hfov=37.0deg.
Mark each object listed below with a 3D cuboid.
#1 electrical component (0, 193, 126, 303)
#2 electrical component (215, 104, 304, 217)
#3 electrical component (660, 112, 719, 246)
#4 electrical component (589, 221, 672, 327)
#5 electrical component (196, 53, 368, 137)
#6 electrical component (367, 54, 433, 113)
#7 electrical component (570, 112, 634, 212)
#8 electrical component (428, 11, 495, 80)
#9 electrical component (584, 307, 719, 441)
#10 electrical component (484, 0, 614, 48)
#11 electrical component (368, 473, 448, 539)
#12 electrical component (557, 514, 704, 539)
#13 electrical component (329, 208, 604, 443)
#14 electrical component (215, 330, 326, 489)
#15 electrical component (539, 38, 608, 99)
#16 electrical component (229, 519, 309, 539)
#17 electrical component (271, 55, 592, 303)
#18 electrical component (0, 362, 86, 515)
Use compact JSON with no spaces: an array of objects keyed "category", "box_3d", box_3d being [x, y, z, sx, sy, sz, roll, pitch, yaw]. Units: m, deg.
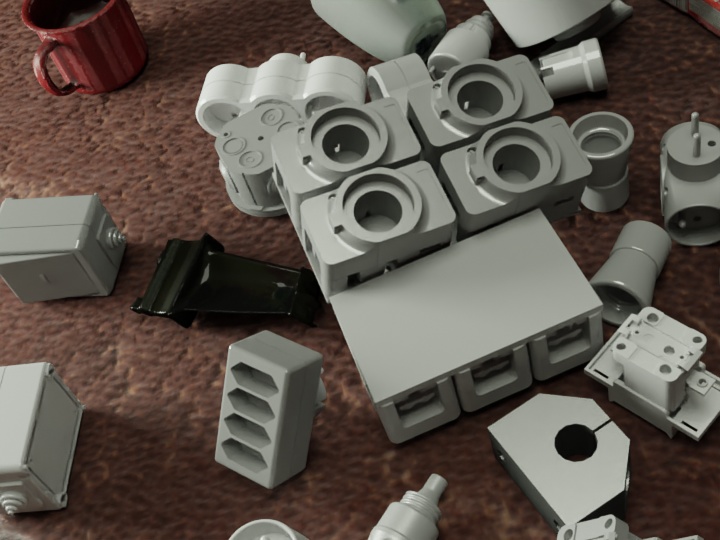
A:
[{"category":"electrical component","box_3d":[-0.224,-0.015,0.814,0.096,0.061,0.061,-2,53,13]},{"category":"electrical component","box_3d":[-0.070,-0.085,0.832,0.080,0.051,0.080,-8,52,10]},{"category":"electrical component","box_3d":[0.224,-0.070,0.721,0.044,0.079,0.077,-2,52,15]},{"category":"electrical component","box_3d":[0.179,0.000,0.706,0.044,0.044,0.065,16,54,26]},{"category":"electrical component","box_3d":[-0.061,-0.152,0.881,0.138,0.052,0.073,-1,53,15]},{"category":"electrical component","box_3d":[0.064,-0.115,0.818,0.074,0.052,0.138,-20,50,-10]},{"category":"electrical component","box_3d":[0.168,-0.072,0.747,0.044,0.065,0.044,-8,51,10]},{"category":"electrical component","box_3d":[0.087,-0.180,0.870,0.040,0.040,0.078,19,60,27]},{"category":"electrical component","box_3d":[0.179,0.059,0.644,0.081,0.063,0.042,31,65,33]},{"category":"electrical component","box_3d":[0.159,-0.217,0.849,0.108,0.060,0.108,-30,16,10]},{"category":"electrical component","box_3d":[0.032,0.148,0.635,0.035,0.035,0.061,21,58,28]},{"category":"electrical component","box_3d":[0.138,0.161,0.568,0.081,0.064,0.042,-32,32,48]},{"category":"electrical component","box_3d":[0.069,0.037,0.692,0.150,0.061,0.089,-23,51,-3]},{"category":"electrical component","box_3d":[-0.047,0.083,0.688,0.047,0.083,0.076,21,23,28]},{"category":"electrical component","box_3d":[0.165,-0.153,0.830,0.046,0.040,0.040,-14,51,13]},{"category":"electrical component","box_3d":[-0.028,0.176,0.601,0.079,0.077,0.043,-1,53,15]},{"category":"electrical component","box_3d":[0.046,-0.066,0.716,0.186,0.060,0.105,-20,65,-11]},{"category":"electrical component","box_3d":[-0.230,0.118,0.712,0.061,0.061,0.096,-7,52,10]}]
